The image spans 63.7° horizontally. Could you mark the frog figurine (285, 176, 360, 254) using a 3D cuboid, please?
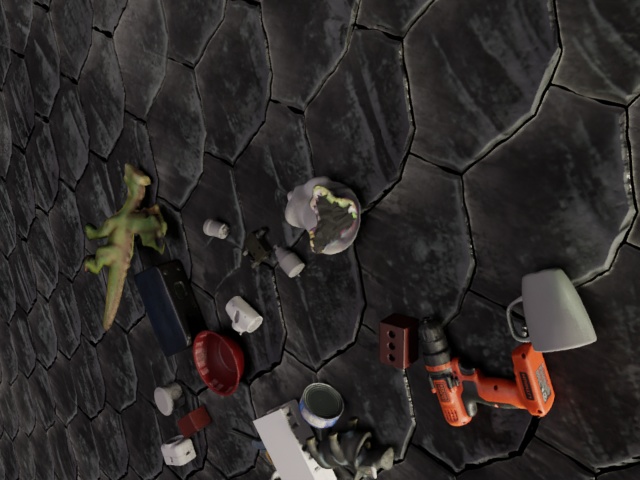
[{"bbox_3d":[0.003,-0.048,0.944,0.160,0.123,0.136,-153,45,-73],"label":"frog figurine"}]

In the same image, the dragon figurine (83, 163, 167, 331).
[{"bbox_3d":[-0.478,0.010,1.301,0.241,0.122,0.414,-16,76,36],"label":"dragon figurine"}]
